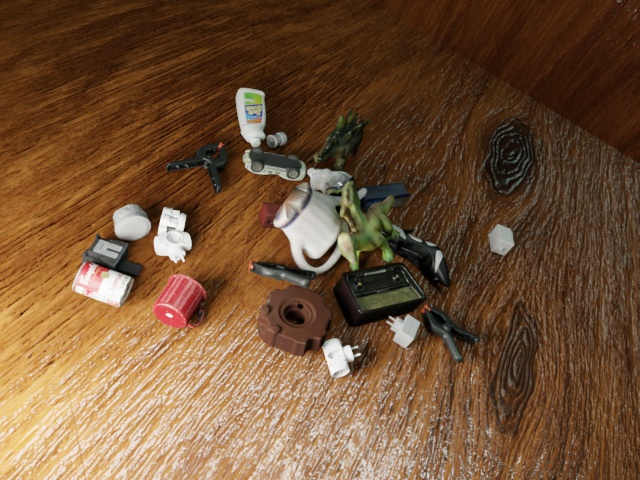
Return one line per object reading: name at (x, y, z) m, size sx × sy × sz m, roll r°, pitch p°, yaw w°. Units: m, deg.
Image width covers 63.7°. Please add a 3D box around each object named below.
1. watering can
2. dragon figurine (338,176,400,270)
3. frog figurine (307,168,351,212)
watering can at (0.004, -0.071, 1.419) m, size 0.222 × 0.103 × 0.355 m, roll 44°, pitch 55°, yaw -24°
dragon figurine at (0.129, -0.070, 1.425) m, size 0.122 × 0.238 × 0.420 m, roll -6°, pitch 41°, yaw 24°
frog figurine at (0.037, -0.174, 1.586) m, size 0.135 × 0.122 × 0.163 m, roll 36°, pitch 18°, yaw -45°
